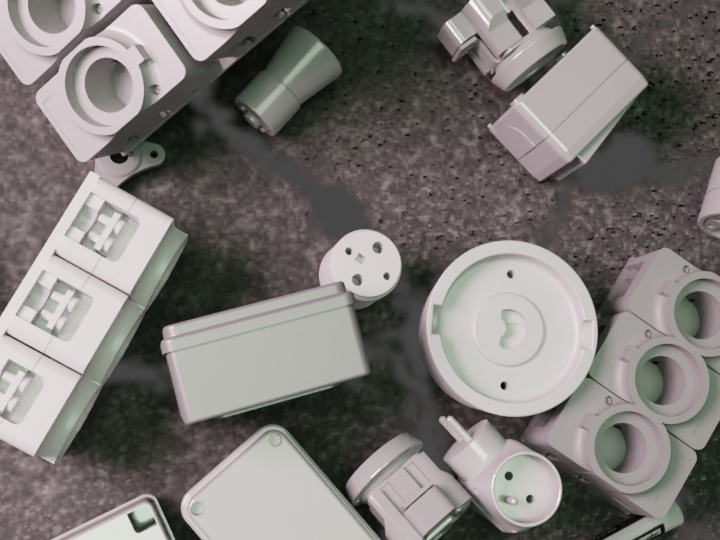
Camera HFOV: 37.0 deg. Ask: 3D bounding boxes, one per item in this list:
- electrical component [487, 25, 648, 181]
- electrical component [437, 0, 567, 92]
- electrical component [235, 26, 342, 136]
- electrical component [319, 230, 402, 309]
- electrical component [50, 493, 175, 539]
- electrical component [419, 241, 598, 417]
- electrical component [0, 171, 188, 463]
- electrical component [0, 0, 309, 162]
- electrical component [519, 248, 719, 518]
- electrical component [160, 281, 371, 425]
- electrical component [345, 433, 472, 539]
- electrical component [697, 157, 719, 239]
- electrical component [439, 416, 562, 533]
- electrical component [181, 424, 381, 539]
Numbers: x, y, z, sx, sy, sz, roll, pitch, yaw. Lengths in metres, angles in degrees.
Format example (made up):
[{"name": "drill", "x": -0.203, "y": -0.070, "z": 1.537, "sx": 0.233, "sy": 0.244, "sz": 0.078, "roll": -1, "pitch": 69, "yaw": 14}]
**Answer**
[{"name": "electrical component", "x": 0.144, "y": -0.111, "z": 0.714, "sx": 0.096, "sy": 0.062, "sz": 0.061, "roll": -44, "pitch": 91, "yaw": -13}, {"name": "electrical component", "x": 0.100, "y": -0.157, "z": 0.716, "sx": 0.078, "sy": 0.058, "sz": 0.057, "roll": -36, "pitch": 87, "yaw": -13}, {"name": "electrical component", "x": -0.049, "y": -0.119, "z": 0.693, "sx": 0.044, "sy": 0.044, "sz": 0.065, "roll": 42, "pitch": 82, "yaw": -2}, {"name": "electrical component", "x": 0.000, "y": 0.000, "z": 0.676, "sx": 0.045, "sy": 0.055, "sz": 0.045, "roll": 1, "pitch": 82, "yaw": -10}, {"name": "electrical component", "x": -0.148, "y": 0.202, "z": 0.620, "sx": 0.109, "sy": 0.056, "sz": 0.108, "roll": -25, "pitch": 87, "yaw": -13}, {"name": "electrical component", "x": 0.089, "y": 0.040, "z": 0.683, "sx": 0.108, "sy": 0.060, "sz": 0.108, "roll": 1, "pitch": 80, "yaw": -9}, {"name": "electrical component", "x": -0.165, "y": 0.030, "z": 0.624, "sx": 0.062, "sy": 0.089, "sz": 0.150, "roll": 30, "pitch": 78, "yaw": -5}, {"name": "electrical component", "x": -0.115, "y": -0.157, "z": 0.606, "sx": 0.186, "sy": 0.060, "sz": 0.105, "roll": -35, "pitch": 91, "yaw": 22}, {"name": "electrical component", "x": 0.186, "y": 0.072, "z": 0.695, "sx": 0.089, "sy": 0.062, "sz": 0.150, "roll": 35, "pitch": 78, "yaw": -4}, {"name": "electrical component", "x": -0.059, "y": 0.050, "z": 0.631, "sx": 0.109, "sy": 0.109, "sz": 0.056, "roll": -14, "pitch": 87, "yaw": -12}, {"name": "electrical component", "x": 0.028, "y": 0.137, "z": 0.655, "sx": 0.058, "sy": 0.078, "sz": 0.057, "roll": -39, "pitch": 71, "yaw": -13}, {"name": "electrical component", "x": 0.263, "y": -0.049, "z": 0.731, "sx": 0.055, "sy": 0.055, "sz": 0.047, "roll": 19, "pitch": 75, "yaw": -7}, {"name": "electrical component", "x": 0.079, "y": 0.119, "z": 0.661, "sx": 0.043, "sy": 0.077, "sz": 0.079, "roll": -43, "pitch": 91, "yaw": -13}, {"name": "electrical component", "x": -0.045, "y": 0.156, "z": 0.644, "sx": 0.078, "sy": 0.057, "sz": 0.113, "roll": -41, "pitch": 90, "yaw": -13}]
